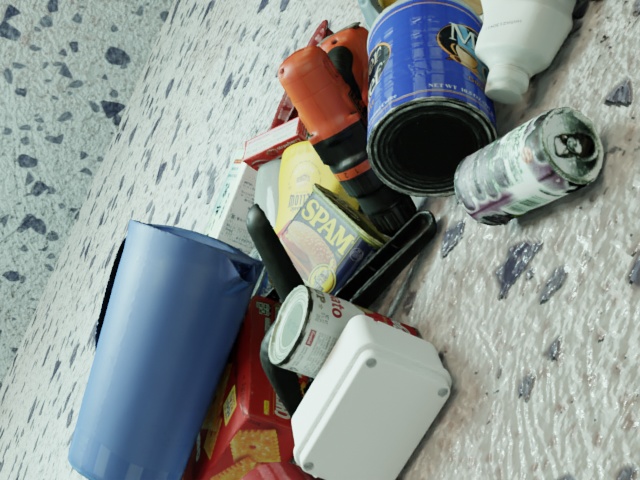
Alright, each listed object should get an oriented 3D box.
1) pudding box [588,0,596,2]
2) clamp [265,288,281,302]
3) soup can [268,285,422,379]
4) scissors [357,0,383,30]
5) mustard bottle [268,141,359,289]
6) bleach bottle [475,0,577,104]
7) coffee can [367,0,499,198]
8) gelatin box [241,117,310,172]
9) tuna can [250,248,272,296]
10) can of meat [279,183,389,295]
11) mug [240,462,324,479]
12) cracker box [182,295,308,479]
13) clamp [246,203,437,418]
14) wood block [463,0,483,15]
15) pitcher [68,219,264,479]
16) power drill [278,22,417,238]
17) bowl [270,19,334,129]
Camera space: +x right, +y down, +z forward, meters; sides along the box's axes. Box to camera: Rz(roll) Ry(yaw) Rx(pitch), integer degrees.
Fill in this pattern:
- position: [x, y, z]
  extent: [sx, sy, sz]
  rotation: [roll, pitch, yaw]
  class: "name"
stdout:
- position: [0.219, -0.226, 0.740]
  extent: [0.114, 0.039, 0.090]
  rotation: [-13, 56, 66]
  class: "pudding box"
- position: [-0.092, 0.113, 1.148]
  extent: [0.039, 0.120, 0.172]
  rotation: [56, 146, 27]
  class: "clamp"
- position: [0.019, 0.083, 0.832]
  extent: [0.069, 0.102, 0.068]
  rotation: [-53, 23, 35]
  class: "soup can"
- position: [0.059, -0.228, 1.029]
  extent: [0.096, 0.016, 0.202]
  rotation: [8, 116, 52]
  class: "scissors"
- position: [-0.007, 0.001, 1.031]
  extent: [0.096, 0.058, 0.191]
  rotation: [-3, 73, 42]
  class: "mustard bottle"
- position: [0.165, -0.224, 0.837]
  extent: [0.103, 0.068, 0.251]
  rotation: [-6, 64, 55]
  class: "bleach bottle"
- position: [0.089, -0.119, 0.867]
  extent: [0.103, 0.102, 0.140]
  rotation: [-50, 25, 40]
  class: "coffee can"
- position: [-0.029, -0.091, 1.160]
  extent: [0.089, 0.073, 0.030]
  rotation: [-21, 48, 39]
  class: "gelatin box"
- position: [-0.065, 0.049, 1.194]
  extent: [0.086, 0.033, 0.086]
  rotation: [-53, 24, 35]
  class: "tuna can"
- position: [0.009, 0.013, 0.944]
  extent: [0.084, 0.057, 0.102]
  rotation: [-54, 49, 10]
  class: "can of meat"
- position: [-0.017, 0.214, 0.826]
  extent: [0.117, 0.093, 0.081]
  rotation: [-37, 12, -8]
  class: "mug"
- position: [-0.088, 0.184, 1.048]
  extent: [0.214, 0.072, 0.164]
  rotation: [-55, 22, 33]
  class: "cracker box"
- position: [0.012, 0.061, 0.887]
  extent: [0.036, 0.164, 0.210]
  rotation: [-127, 38, -56]
  class: "clamp"
- position: [0.082, -0.288, 0.915]
  extent: [0.091, 0.205, 0.090]
  rotation: [-26, 44, 62]
  class: "wood block"
- position: [-0.156, 0.107, 1.005]
  extent: [0.149, 0.145, 0.243]
  rotation: [177, 111, -88]
  class: "pitcher"
- position: [0.038, -0.108, 0.958]
  extent: [0.057, 0.184, 0.187]
  rotation: [-25, 18, 18]
  class: "power drill"
- position: [-0.005, -0.167, 1.221]
  extent: [0.162, 0.055, 0.162]
  rotation: [-62, 11, 21]
  class: "bowl"
